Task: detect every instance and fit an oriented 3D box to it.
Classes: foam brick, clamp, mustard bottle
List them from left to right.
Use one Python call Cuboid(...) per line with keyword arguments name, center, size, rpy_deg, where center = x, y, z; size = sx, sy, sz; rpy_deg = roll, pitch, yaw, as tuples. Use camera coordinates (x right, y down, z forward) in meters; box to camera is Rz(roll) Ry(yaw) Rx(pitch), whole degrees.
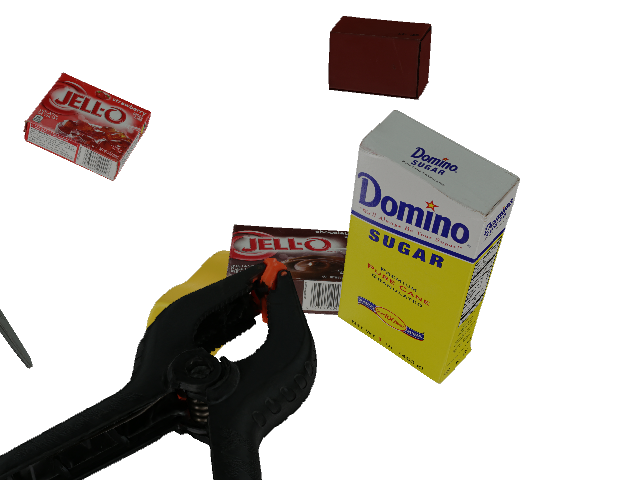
Cuboid(name="clamp", center=(-0.043, 0.073, 0.443), size=(0.120, 0.039, 0.171), rpy_deg=(25, 48, 19))
Cuboid(name="mustard bottle", center=(-0.107, 0.065, 1.108), size=(0.058, 0.096, 0.191), rpy_deg=(12, 29, 21))
Cuboid(name="foam brick", center=(0.049, -0.152, 0.888), size=(0.078, 0.051, 0.053), rpy_deg=(9, 28, 13))

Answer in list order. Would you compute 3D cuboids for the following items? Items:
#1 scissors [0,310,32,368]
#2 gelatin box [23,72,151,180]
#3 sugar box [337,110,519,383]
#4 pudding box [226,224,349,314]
Cuboid(name="scissors", center=(-0.342, 0.030, 1.072), size=(0.016, 0.201, 0.096), rpy_deg=(-26, 27, 22))
Cuboid(name="gelatin box", center=(-0.206, -0.102, 0.946), size=(0.089, 0.073, 0.030), rpy_deg=(25, -43, -2))
Cuboid(name="sugar box", center=(0.063, 0.009, 0.689), size=(0.093, 0.176, 0.048), rpy_deg=(32, 57, 22))
Cuboid(name="pudding box", center=(-0.024, 0.024, 0.923), size=(0.113, 0.039, 0.090), rpy_deg=(5, 30, -3))
